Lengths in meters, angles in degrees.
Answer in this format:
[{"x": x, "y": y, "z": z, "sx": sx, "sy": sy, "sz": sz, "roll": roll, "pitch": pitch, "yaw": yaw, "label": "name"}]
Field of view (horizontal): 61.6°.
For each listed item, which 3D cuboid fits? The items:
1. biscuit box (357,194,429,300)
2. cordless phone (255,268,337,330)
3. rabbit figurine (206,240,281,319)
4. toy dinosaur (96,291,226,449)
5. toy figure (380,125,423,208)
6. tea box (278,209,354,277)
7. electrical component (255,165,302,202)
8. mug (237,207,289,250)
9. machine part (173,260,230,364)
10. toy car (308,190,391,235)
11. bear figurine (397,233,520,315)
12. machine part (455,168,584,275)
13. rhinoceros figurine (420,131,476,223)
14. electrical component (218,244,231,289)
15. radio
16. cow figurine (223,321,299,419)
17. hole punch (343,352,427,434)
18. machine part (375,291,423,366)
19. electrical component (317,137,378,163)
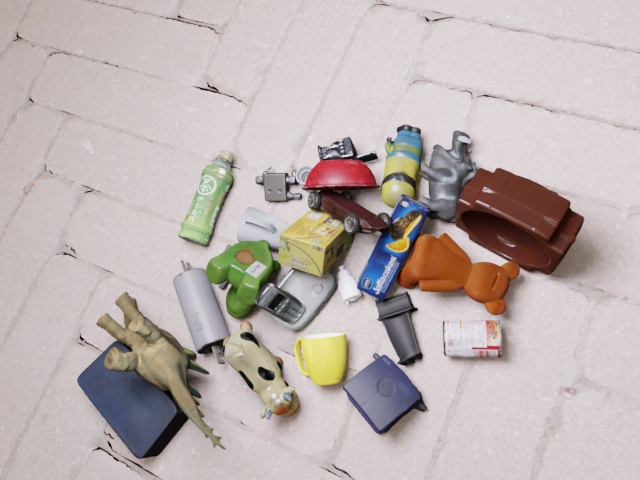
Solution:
[{"x": 0.141, "y": 0.015, "z": 1.044, "sx": 0.063, "sy": 0.059, "sz": 0.202, "roll": 26, "pitch": 103, "yaw": 4, "label": "biscuit box"}, {"x": -0.055, "y": 0.090, "z": 1.044, "sx": 0.089, "sy": 0.184, "sz": 0.146, "roll": 39, "pitch": 87, "yaw": 26, "label": "cordless phone"}, {"x": -0.157, "y": 0.081, "z": 1.099, "sx": 0.121, "sy": 0.170, "sz": 0.159, "roll": 24, "pitch": 45, "yaw": 6, "label": "rabbit figurine"}, {"x": -0.309, "y": 0.230, "z": 1.041, "sx": 0.105, "sy": 0.198, "sz": 0.472, "roll": -48, "pitch": 36, "yaw": -2, "label": "toy dinosaur"}, {"x": 0.167, "y": -0.151, "z": 1.108, "sx": 0.082, "sy": 0.089, "sz": 0.180, "roll": 9, "pitch": 79, "yaw": 22, "label": "toy figure"}, {"x": -0.002, "y": -0.003, "z": 1.066, "sx": 0.098, "sy": 0.169, "sz": 0.068, "roll": 18, "pitch": 120, "yaw": 20, "label": "tea box"}, {"x": -0.091, "y": -0.125, "z": 1.195, "sx": 0.102, "sy": 0.045, "sz": 0.078, "roll": -5, "pitch": 101, "yaw": 16, "label": "electrical component"}, {"x": -0.113, "y": -0.023, "z": 1.139, "sx": 0.107, "sy": 0.109, "sz": 0.081, "roll": 18, "pitch": 70, "yaw": 5, "label": "mug"}, {"x": -0.250, "y": 0.148, "z": 1.134, "sx": 0.079, "sy": 0.079, "sz": 0.243, "roll": -27, "pitch": 69, "yaw": 6, "label": "machine part"}, {"x": 0.054, "y": -0.051, "z": 1.038, "sx": 0.202, "sy": 0.089, "sz": 0.053, "roll": 37, "pitch": 121, "yaw": 50, "label": "toy car"}, {"x": 0.262, "y": 0.062, "z": 1.021, "sx": 0.196, "sy": 0.132, "sz": 0.120, "roll": 21, "pitch": 81, "yaw": 1, "label": "bear figurine"}, {"x": 0.351, "y": -0.034, "z": 0.963, "sx": 0.201, "sy": 0.201, "sz": 0.087, "roll": 31, "pitch": 81, "yaw": 21, "label": "machine part"}, {"x": 0.259, "y": -0.130, "z": 1.086, "sx": 0.112, "sy": 0.073, "sz": 0.190, "roll": 8, "pitch": 76, "yaw": 18, "label": "rhinoceros figurine"}, {"x": -0.206, "y": 0.059, "z": 1.179, "sx": 0.063, "sy": 0.021, "sz": 0.094, "roll": 27, "pitch": 83, "yaw": 21, "label": "electrical component"}, {"x": -0.386, "y": 0.326, "z": 1.121, "sx": 0.230, "sy": 0.073, "sz": 0.131, "roll": 40, "pitch": 86, "yaw": 20, "label": "radio"}, {"x": -0.110, "y": 0.259, "z": 1.035, "sx": 0.085, "sy": 0.127, "sz": 0.195, "roll": -38, "pitch": 96, "yaw": 4, "label": "cow figurine"}, {"x": 0.115, "y": 0.284, "z": 0.994, "sx": 0.116, "sy": 0.092, "sz": 0.142, "roll": -42, "pitch": 65, "yaw": -4, "label": "hole punch"}, {"x": 0.158, "y": 0.172, "z": 1.042, "sx": 0.084, "sy": 0.039, "sz": 0.139, "roll": -15, "pitch": 69, "yaw": 5, "label": "machine part"}, {"x": 0.060, "y": -0.184, "z": 1.154, "sx": 0.119, "sy": 0.074, "sz": 0.048, "roll": -15, "pitch": 71, "yaw": 14, "label": "electrical component"}]
